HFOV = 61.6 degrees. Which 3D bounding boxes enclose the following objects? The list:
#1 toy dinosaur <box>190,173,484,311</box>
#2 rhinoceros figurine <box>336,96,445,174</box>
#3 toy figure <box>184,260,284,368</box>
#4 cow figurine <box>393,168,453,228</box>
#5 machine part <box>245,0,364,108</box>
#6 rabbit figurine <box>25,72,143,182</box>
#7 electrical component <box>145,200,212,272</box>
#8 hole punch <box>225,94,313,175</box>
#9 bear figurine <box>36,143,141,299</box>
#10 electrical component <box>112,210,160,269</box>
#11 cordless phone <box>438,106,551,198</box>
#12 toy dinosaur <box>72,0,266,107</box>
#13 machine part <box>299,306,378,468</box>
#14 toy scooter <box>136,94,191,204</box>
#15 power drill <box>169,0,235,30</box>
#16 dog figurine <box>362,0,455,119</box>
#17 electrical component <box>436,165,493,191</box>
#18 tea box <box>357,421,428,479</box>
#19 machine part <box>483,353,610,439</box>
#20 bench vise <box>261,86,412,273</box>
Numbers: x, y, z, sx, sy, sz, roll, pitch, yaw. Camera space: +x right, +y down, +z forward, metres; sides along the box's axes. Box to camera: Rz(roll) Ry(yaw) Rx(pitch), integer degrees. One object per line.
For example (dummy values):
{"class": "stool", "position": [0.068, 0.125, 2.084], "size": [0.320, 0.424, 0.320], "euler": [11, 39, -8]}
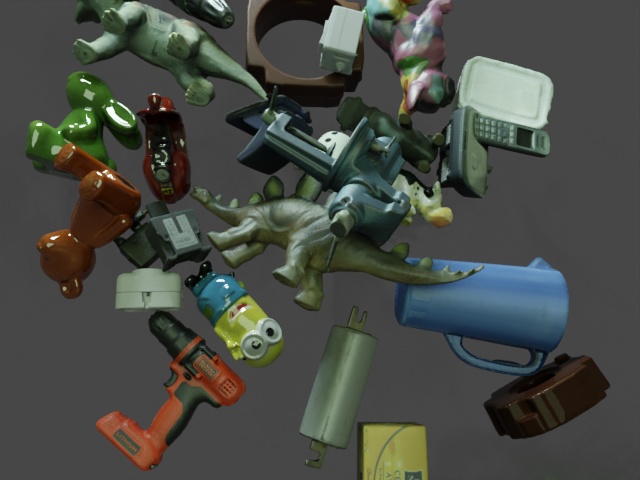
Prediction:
{"class": "toy dinosaur", "position": [-0.002, -0.002, 0.818], "size": [0.472, 0.105, 0.198], "euler": [25, 70, 19]}
{"class": "rhinoceros figurine", "position": [0.119, -0.181, 0.906], "size": [0.190, 0.112, 0.073], "euler": [25, 103, -12]}
{"class": "toy figure", "position": [-0.127, 0.114, 0.822], "size": [0.180, 0.089, 0.082], "euler": [43, 90, 14]}
{"class": "cow figurine", "position": [0.145, -0.079, 0.905], "size": [0.167, 0.068, 0.098], "euler": [16, 69, -3]}
{"class": "machine part", "position": [-0.029, -0.337, 0.940], "size": [0.201, 0.087, 0.201], "euler": [0, 75, -6]}
{"class": "rabbit figurine", "position": [-0.367, -0.185, 0.849], "size": [0.159, 0.121, 0.170], "euler": [10, 78, -9]}
{"class": "electrical component", "position": [-0.224, -0.017, 0.818], "size": [0.075, 0.047, 0.119], "euler": [-14, 70, -36]}
{"class": "hole punch", "position": [-0.076, -0.167, 0.866], "size": [0.116, 0.142, 0.092], "euler": [-18, 76, 22]}
{"class": "bear figurine", "position": [-0.361, -0.021, 0.787], "size": [0.196, 0.131, 0.120], "euler": [-47, 60, 0]}
{"class": "electrical component", "position": [-0.274, 0.001, 0.847], "size": [0.102, 0.045, 0.078], "euler": [46, 62, 9]}
{"class": "cordless phone", "position": [0.297, -0.136, 0.902], "size": [0.184, 0.088, 0.146], "euler": [9, 74, -7]}
{"class": "toy dinosaur", "position": [-0.256, -0.333, 0.897], "size": [0.405, 0.131, 0.192], "euler": [26, 39, -14]}
{"class": "machine part", "position": [0.030, 0.219, 0.812], "size": [0.079, 0.079, 0.243], "euler": [18, 74, -1]}
{"class": "toy scooter", "position": [-0.247, -0.154, 0.847], "size": [0.075, 0.135, 0.184], "euler": [-5, 78, -8]}
{"class": "power drill", "position": [-0.175, -0.468, 0.938], "size": [0.232, 0.086, 0.207], "euler": [34, 78, 25]}
{"class": "dog figurine", "position": [0.151, -0.317, 0.943], "size": [0.192, 0.108, 0.219], "euler": [15, 78, -5]}
{"class": "electrical component", "position": [0.254, -0.120, 0.946], "size": [0.094, 0.021, 0.063], "euler": [17, 75, 0]}
{"class": "tea box", "position": [0.105, 0.357, 0.789], "size": [0.098, 0.068, 0.169], "euler": [0, 75, -5]}
{"class": "machine part", "position": [0.329, 0.228, 0.794], "size": [0.179, 0.179, 0.056], "euler": [-27, 80, -11]}
{"class": "bench vise", "position": [0.014, -0.101, 0.744], "size": [0.241, 0.128, 0.224], "euler": [32, 55, 1]}
